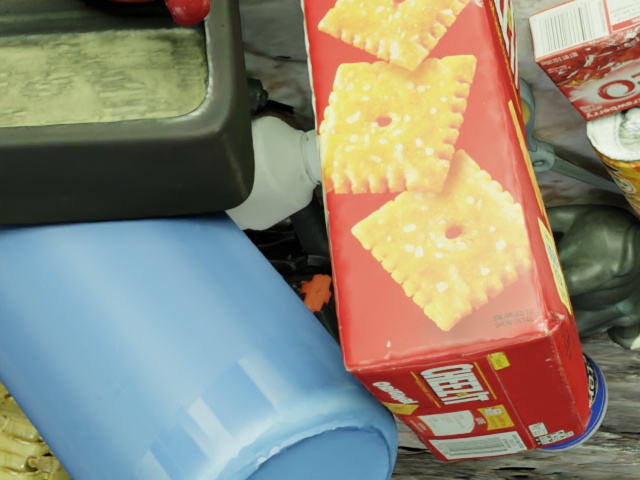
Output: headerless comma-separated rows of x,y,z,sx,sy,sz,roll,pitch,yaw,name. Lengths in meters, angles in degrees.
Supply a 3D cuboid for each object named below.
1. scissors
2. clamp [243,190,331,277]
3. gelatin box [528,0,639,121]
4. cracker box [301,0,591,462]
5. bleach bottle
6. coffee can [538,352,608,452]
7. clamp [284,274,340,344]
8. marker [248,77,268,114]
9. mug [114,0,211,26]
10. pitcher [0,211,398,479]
0.132,-0.059,0.623,0.201,0.016,0.096,8,155,-22,scissors
-0.005,0.001,0.724,0.171,0.039,0.120,13,158,-39,clamp
0.157,-0.095,0.520,0.089,0.030,0.073,-16,154,29,gelatin box
0.050,-0.035,0.418,0.072,0.213,0.164,-11,156,13,cracker box
-0.108,-0.028,0.618,0.251,0.068,0.102,-12,155,16,bleach bottle
0.188,0.126,0.952,0.103,0.103,0.140,-14,154,26,coffee can
-0.043,0.073,0.799,0.164,0.036,0.210,21,151,-2,clamp
-0.082,-0.084,0.539,0.120,0.020,0.020,10,154,-27,marker
-0.060,-0.121,0.341,0.093,0.117,0.081,-25,163,-5,mug
-0.071,0.037,0.466,0.149,0.243,0.145,-28,138,-22,pitcher
